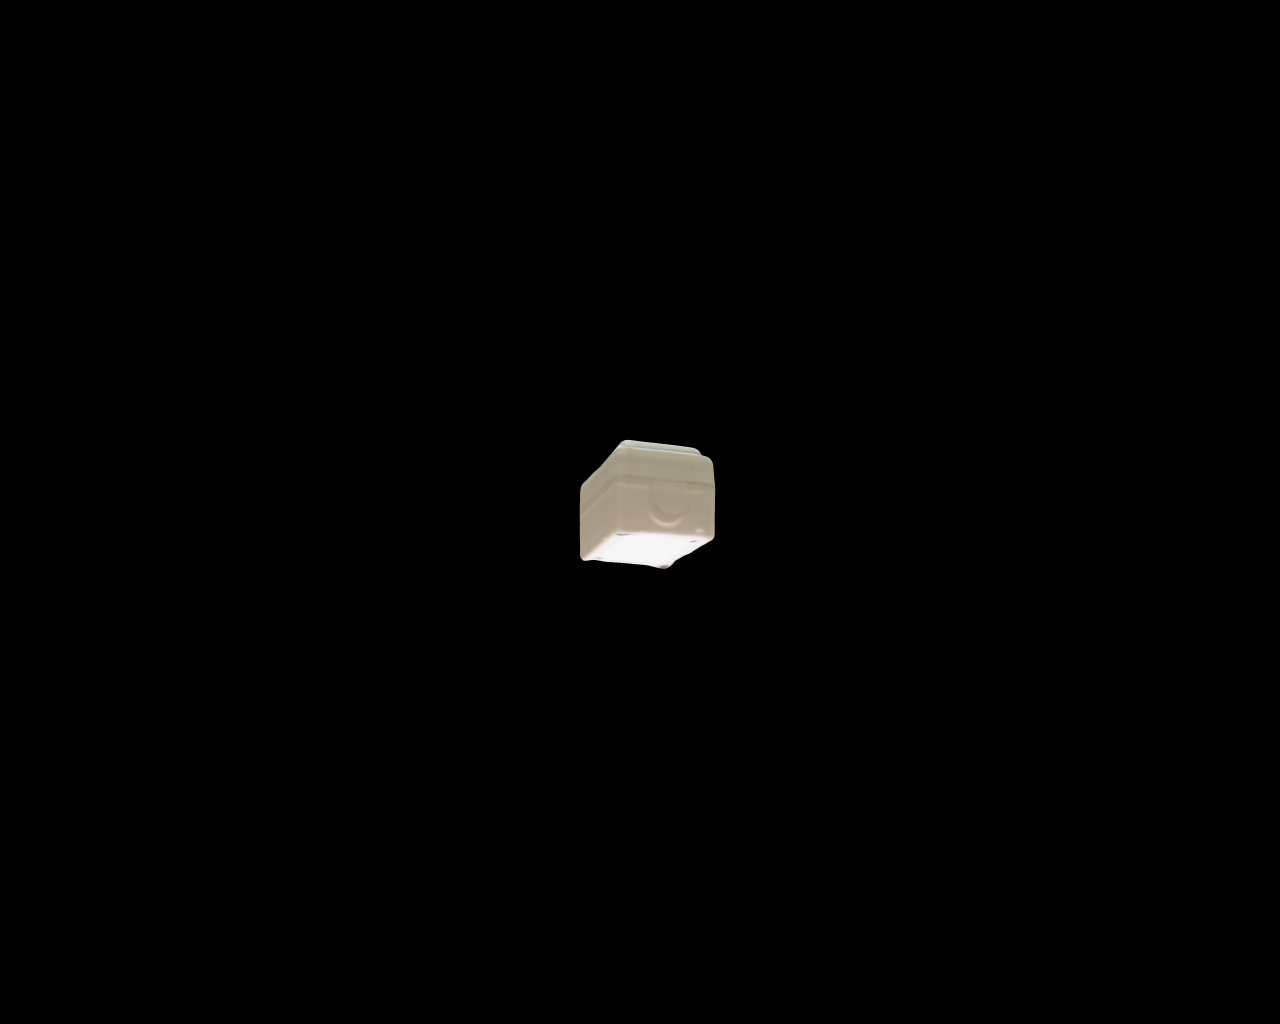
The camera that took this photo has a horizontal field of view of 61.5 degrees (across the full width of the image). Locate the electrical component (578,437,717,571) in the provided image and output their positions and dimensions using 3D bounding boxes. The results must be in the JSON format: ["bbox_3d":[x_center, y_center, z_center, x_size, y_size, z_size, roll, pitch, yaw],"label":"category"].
[{"bbox_3d":[0.001,-0.003,0.650,0.062,0.061,0.096,6,-17,-19],"label":"electrical component"}]
